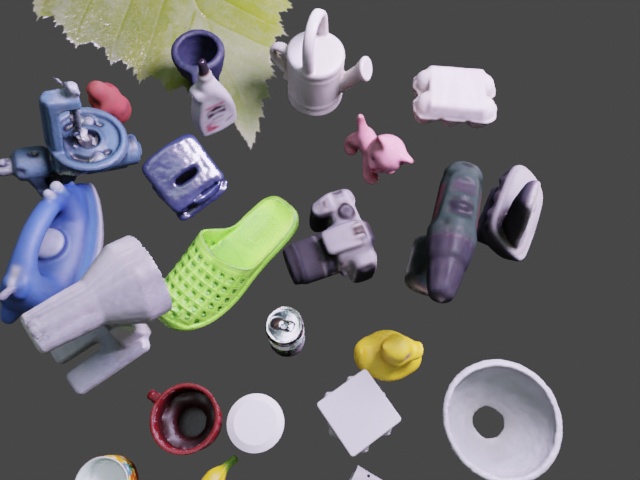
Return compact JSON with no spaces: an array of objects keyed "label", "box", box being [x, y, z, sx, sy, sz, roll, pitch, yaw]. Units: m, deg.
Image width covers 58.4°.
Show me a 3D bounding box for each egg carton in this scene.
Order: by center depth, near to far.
[{"label":"egg carton","box":[0.239,-0.254,1.024,0.150,0.069,0.107,3,68,0]}]

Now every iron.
[{"label":"iron","box":[-0.409,0.000,0.867,0.118,0.141,0.258,8,68,2]}]

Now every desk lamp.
[{"label":"desk lamp","box":[-0.299,0.107,0.789,0.203,0.213,0.118,-36,73,-14]}]

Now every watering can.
[{"label":"watering can","box":[0.000,-0.305,0.970,0.173,0.194,0.101,-2,68,-2]}]

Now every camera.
[{"label":"camera","box":[0.008,0.003,0.899,0.137,0.101,0.143,-19,70,-9]}]

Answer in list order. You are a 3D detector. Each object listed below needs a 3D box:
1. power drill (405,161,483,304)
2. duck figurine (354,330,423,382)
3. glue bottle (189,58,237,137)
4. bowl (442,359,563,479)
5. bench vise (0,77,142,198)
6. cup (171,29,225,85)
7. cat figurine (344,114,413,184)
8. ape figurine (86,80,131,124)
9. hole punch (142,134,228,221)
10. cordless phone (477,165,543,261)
[{"label":"power drill","box":[0.182,0.010,0.844,0.075,0.208,0.230,15,69,5]},{"label":"duck figurine","box":[0.103,0.165,0.846,0.104,0.086,0.077,1,68,-1]},{"label":"glue bottle","box":[-0.184,-0.241,0.951,0.078,0.173,0.037,-34,73,-14]},{"label":"bowl","box":[0.251,0.260,0.819,0.167,0.075,0.167,1,68,-1]},{"label":"bench vise","box":[-0.396,-0.146,0.882,0.208,0.220,0.121,-37,74,-15]},{"label":"cup","box":[-0.209,-0.297,1.014,0.091,0.095,0.118,-4,69,-3]},{"label":"cat figurine","box":[0.097,-0.155,0.955,0.067,0.118,0.127,-30,72,-12]},{"label":"ape figurine","box":[-0.373,-0.242,0.990,0.076,0.092,0.078,21,69,7]},{"label":"hole punch","box":[-0.219,-0.103,0.940,0.109,0.091,0.101,-40,75,-15]},{"label":"cordless phone","box":[0.317,-0.061,0.888,0.094,0.185,0.148,20,69,7]}]
